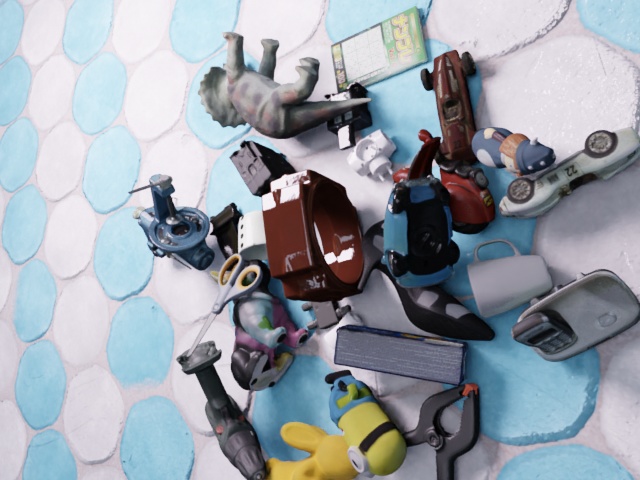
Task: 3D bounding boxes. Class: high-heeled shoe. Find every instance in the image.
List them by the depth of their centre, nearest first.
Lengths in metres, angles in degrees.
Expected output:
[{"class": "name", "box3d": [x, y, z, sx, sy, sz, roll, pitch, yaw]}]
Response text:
[{"class": "high-heeled shoe", "box3d": [0.173, 0.059, 0.859, 0.249, 0.086, 0.145, 23, 63, 15]}]

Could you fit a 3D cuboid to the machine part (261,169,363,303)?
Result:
[{"class": "machine part", "box3d": [-0.002, -0.003, 0.881, 0.087, 0.201, 0.201, -17, 74, 27]}]

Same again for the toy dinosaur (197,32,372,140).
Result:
[{"class": "toy dinosaur", "box3d": [-0.091, -0.261, 1.006, 0.405, 0.131, 0.192, 39, 128, 32]}]

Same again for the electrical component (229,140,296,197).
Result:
[{"class": "electrical component", "box3d": [-0.090, -0.118, 1.006, 0.058, 0.115, 0.134, -47, 62, 22]}]

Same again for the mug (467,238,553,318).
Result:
[{"class": "mug", "box3d": [0.274, 0.050, 0.780, 0.107, 0.080, 0.109, -15, 68, 18]}]

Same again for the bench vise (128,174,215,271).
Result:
[{"class": "bench vise", "box3d": [-0.305, -0.048, 1.079, 0.224, 0.129, 0.240, 44, 150, 30]}]

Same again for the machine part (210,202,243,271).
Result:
[{"class": "machine part", "box3d": [-0.180, -0.004, 1.091, 0.084, 0.039, 0.139, -28, 67, 20]}]

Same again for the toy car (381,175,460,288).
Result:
[{"class": "toy car", "box3d": [0.136, -0.015, 0.801, 0.103, 0.109, 0.161, -155, 54, -71]}]

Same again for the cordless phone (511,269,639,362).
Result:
[{"class": "cordless phone", "box3d": [0.316, 0.090, 0.679, 0.146, 0.184, 0.089, -36, 61, 23]}]

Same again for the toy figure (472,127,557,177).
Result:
[{"class": "toy figure", "box3d": [0.268, -0.121, 0.749, 0.155, 0.064, 0.057, -123, 51, -66]}]

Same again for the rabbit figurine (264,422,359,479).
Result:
[{"class": "rabbit figurine", "box3d": [-0.005, 0.382, 0.895, 0.173, 0.121, 0.162, -36, 55, 7]}]

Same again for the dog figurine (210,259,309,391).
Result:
[{"class": "dog figurine", "box3d": [-0.134, 0.145, 1.001, 0.219, 0.108, 0.191, 43, 108, 34]}]

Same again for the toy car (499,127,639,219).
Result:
[{"class": "toy car", "box3d": [0.346, -0.087, 0.752, 0.202, 0.073, 0.056, -34, 66, 23]}]

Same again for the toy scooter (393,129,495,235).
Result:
[{"class": "toy scooter", "box3d": [0.189, -0.094, 0.824, 0.184, 0.075, 0.135, 29, 135, 36]}]

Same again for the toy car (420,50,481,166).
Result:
[{"class": "toy car", "box3d": [0.216, -0.214, 0.868, 0.089, 0.053, 0.202, -14, 77, 33]}]

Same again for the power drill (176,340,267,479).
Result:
[{"class": "power drill", "box3d": [-0.168, 0.287, 0.935, 0.207, 0.086, 0.232, 64, 162, -16]}]

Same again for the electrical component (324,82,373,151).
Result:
[{"class": "electrical component", "box3d": [0.053, -0.216, 0.970, 0.075, 0.047, 0.119, -18, 74, 29]}]

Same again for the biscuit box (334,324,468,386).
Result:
[{"class": "biscuit box", "box3d": [0.123, 0.175, 0.839, 0.203, 0.059, 0.062, 6, 87, 21]}]

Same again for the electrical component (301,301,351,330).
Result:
[{"class": "electrical component", "box3d": [0.011, 0.123, 0.960, 0.094, 0.021, 0.063, -27, 69, 27]}]

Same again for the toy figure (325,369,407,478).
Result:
[{"class": "toy figure", "box3d": [0.068, 0.283, 0.848, 0.089, 0.082, 0.180, -45, 41, 17]}]
